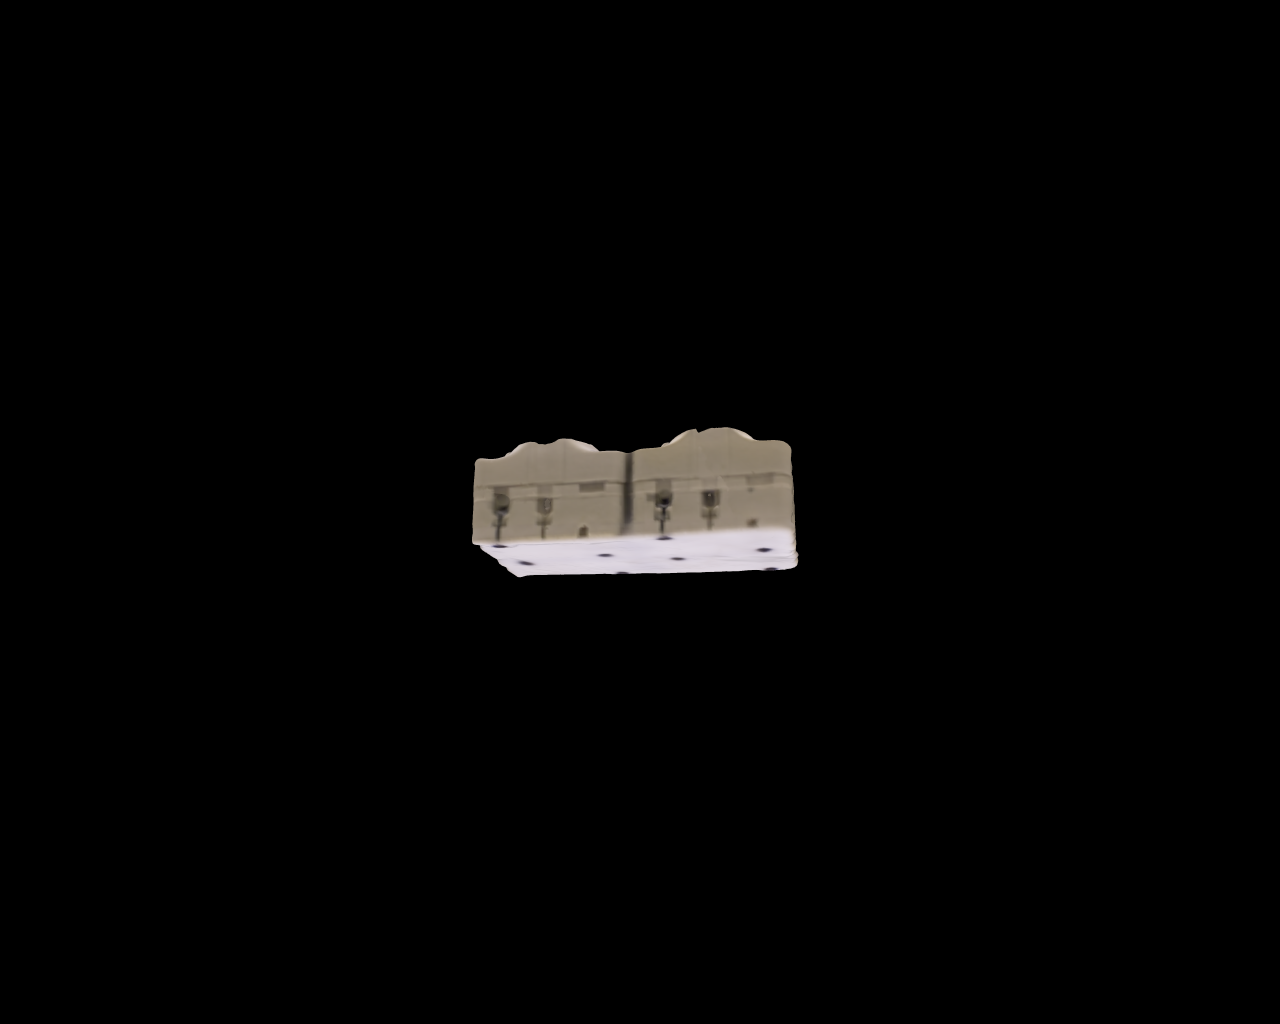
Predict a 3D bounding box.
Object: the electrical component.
[{"bbox_3d":[0.001,-0.003,0.650,0.186,0.060,0.105,-3,-15,9],"label":"electrical component"}]
